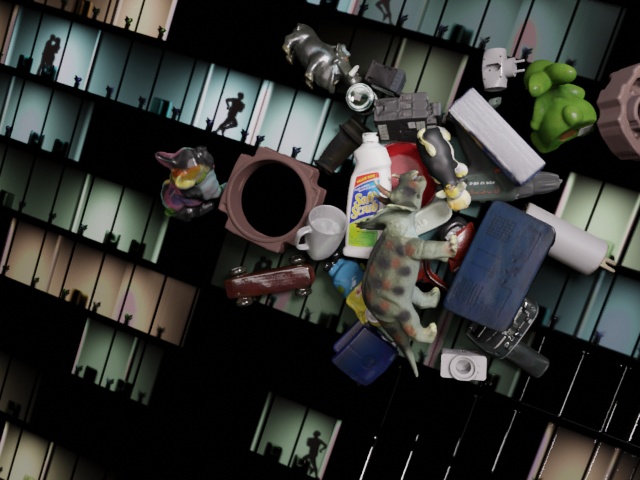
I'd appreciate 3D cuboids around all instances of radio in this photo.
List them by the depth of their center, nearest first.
[{"bbox_3d":[0.340,0.053,1.014,0.131,0.073,0.229,27,97,23],"label":"radio"}]

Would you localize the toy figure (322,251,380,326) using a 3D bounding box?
[{"bbox_3d":[0.088,0.104,1.141,0.180,0.089,0.082,44,108,15],"label":"toy figure"}]

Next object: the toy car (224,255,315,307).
[{"bbox_3d":[-0.110,0.090,1.191,0.202,0.053,0.089,-11,100,7],"label":"toy car"}]

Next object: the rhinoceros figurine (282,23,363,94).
[{"bbox_3d":[0.007,-0.378,1.145,0.190,0.073,0.112,44,88,8],"label":"rhinoceros figurine"}]

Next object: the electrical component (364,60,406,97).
[{"bbox_3d":[0.155,-0.323,1.112,0.119,0.075,0.047,24,97,13],"label":"electrical component"}]

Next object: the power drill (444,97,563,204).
[{"bbox_3d":[0.350,-0.176,1.085,0.232,0.086,0.207,-12,97,14],"label":"power drill"}]

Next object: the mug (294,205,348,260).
[{"bbox_3d":[-0.002,-0.003,1.108,0.109,0.107,0.081,-23,58,-29],"label":"mug"}]

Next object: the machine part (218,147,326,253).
[{"bbox_3d":[-0.103,-0.087,1.166,0.201,0.087,0.201,25,98,8],"label":"machine part"}]

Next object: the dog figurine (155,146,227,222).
[{"bbox_3d":[-0.289,-0.120,1.134,0.191,0.219,0.108,-35,82,9],"label":"dog figurine"}]

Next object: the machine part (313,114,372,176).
[{"bbox_3d":[0.050,-0.198,1.157,0.139,0.039,0.084,-43,89,8],"label":"machine part"}]

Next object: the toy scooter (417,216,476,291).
[{"bbox_3d":[0.262,0.048,1.107,0.184,0.075,0.135,-39,86,13],"label":"toy scooter"}]

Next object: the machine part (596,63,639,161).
[{"bbox_3d":[0.592,-0.235,1.001,0.179,0.056,0.179,0,90,-25],"label":"machine part"}]

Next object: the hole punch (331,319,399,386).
[{"bbox_3d":[0.095,0.241,1.141,0.116,0.092,0.142,42,95,3],"label":"hole punch"}]

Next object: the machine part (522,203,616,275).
[{"bbox_3d":[0.470,-0.002,1.063,0.243,0.079,0.079,30,97,7],"label":"machine part"}]

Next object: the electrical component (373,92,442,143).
[{"bbox_3d":[0.178,-0.245,1.088,0.134,0.114,0.058,-1,78,10],"label":"electrical component"}]

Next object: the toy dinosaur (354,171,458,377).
[{"bbox_3d":[0.146,0.072,1.030,0.192,0.131,0.404,13,103,9],"label":"toy dinosaur"}]

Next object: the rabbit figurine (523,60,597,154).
[{"bbox_3d":[0.440,-0.274,1.035,0.121,0.159,0.170,-28,72,20],"label":"rabbit figurine"}]

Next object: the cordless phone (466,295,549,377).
[{"bbox_3d":[0.408,0.189,1.092,0.184,0.089,0.146,33,97,-3],"label":"cordless phone"}]

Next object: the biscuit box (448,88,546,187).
[{"bbox_3d":[0.332,-0.192,1.017,0.063,0.059,0.202,-43,85,12],"label":"biscuit box"}]

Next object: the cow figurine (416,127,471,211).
[{"bbox_3d":[0.239,-0.136,1.029,0.068,0.098,0.167,-27,81,23],"label":"cow figurine"}]
